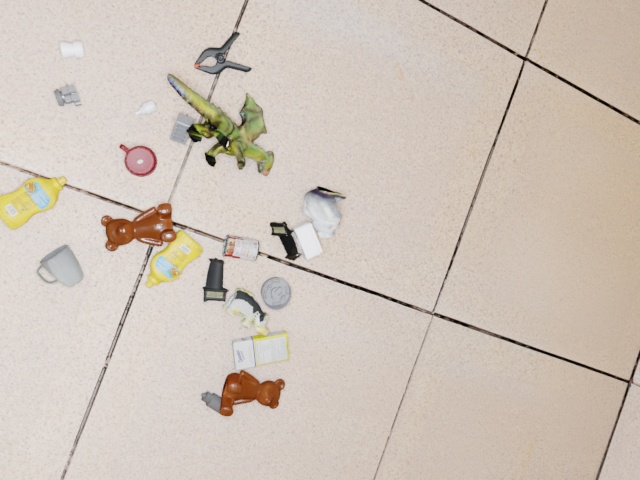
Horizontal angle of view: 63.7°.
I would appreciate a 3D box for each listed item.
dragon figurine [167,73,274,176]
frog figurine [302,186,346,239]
[{"bbox_3d":[-0.263,-0.352,1.538,0.404,0.121,0.248,61,42,-22],"label":"dragon figurine"},{"bbox_3d":[0.005,-0.083,1.653,0.138,0.123,0.158,16,101,15],"label":"frog figurine"}]
